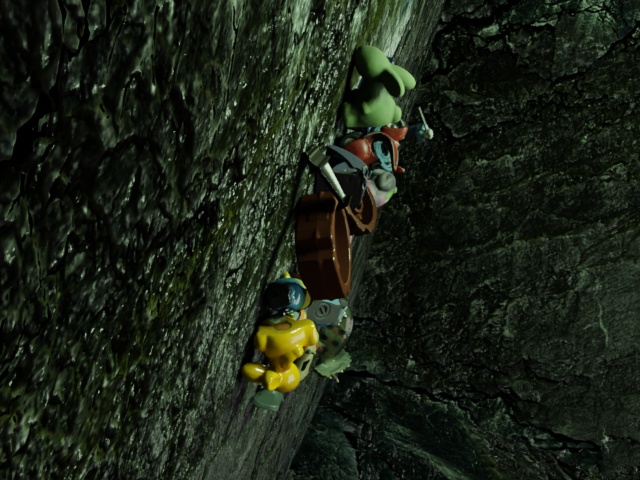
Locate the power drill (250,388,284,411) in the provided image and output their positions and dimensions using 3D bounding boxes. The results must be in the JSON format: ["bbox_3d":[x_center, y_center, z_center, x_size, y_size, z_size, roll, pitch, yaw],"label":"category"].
[{"bbox_3d":[-0.109,0.311,1.338,0.232,0.086,0.207,10,91,-83],"label":"power drill"}]

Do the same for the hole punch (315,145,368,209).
[{"bbox_3d":[0.054,-0.147,1.244,0.142,0.116,0.092,97,7,-52],"label":"hole punch"}]

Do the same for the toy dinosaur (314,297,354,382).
[{"bbox_3d":[0.044,0.289,1.784,0.131,0.192,0.404,-30,140,-78],"label":"toy dinosaur"}]

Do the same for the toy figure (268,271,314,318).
[{"bbox_3d":[-0.062,0.120,1.158,0.082,0.089,0.180,-63,173,-1],"label":"toy figure"}]

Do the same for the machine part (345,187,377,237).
[{"bbox_3d":[0.081,-0.095,1.382,0.179,0.056,0.179,32,48,-43],"label":"machine part"}]

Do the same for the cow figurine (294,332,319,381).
[{"bbox_3d":[-0.058,0.358,1.676,0.127,0.086,0.194,-44,157,-68],"label":"cow figurine"}]

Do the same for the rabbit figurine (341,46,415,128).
[{"bbox_3d":[0.121,-0.341,1.193,0.121,0.159,0.170,-48,142,-42],"label":"rabbit figurine"}]

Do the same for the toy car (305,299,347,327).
[{"bbox_3d":[-0.008,0.181,1.519,0.103,0.161,0.109,37,-70,54],"label":"toy car"}]

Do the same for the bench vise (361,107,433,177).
[{"bbox_3d":[0.186,-0.257,1.390,0.128,0.241,0.224,60,42,-21],"label":"bench vise"}]

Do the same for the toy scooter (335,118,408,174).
[{"bbox_3d":[0.132,-0.207,1.284,0.075,0.184,0.135,-18,87,-82],"label":"toy scooter"}]

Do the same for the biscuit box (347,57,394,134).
[{"bbox_3d":[0.127,-0.368,1.357,0.059,0.063,0.202,73,37,-72],"label":"biscuit box"}]

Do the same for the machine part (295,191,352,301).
[{"bbox_3d":[0.009,0.013,1.152,0.201,0.087,0.201,69,19,-46],"label":"machine part"}]

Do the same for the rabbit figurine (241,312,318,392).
[{"bbox_3d":[-0.082,0.260,1.156,0.162,0.122,0.173,-34,129,-47],"label":"rabbit figurine"}]

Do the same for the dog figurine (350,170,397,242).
[{"bbox_3d":[0.118,-0.094,1.521,0.108,0.192,0.219,117,-19,-68],"label":"dog figurine"}]

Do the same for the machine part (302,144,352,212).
[{"bbox_3d":[0.016,-0.124,1.066,0.039,0.138,0.084,-29,-168,21],"label":"machine part"}]
